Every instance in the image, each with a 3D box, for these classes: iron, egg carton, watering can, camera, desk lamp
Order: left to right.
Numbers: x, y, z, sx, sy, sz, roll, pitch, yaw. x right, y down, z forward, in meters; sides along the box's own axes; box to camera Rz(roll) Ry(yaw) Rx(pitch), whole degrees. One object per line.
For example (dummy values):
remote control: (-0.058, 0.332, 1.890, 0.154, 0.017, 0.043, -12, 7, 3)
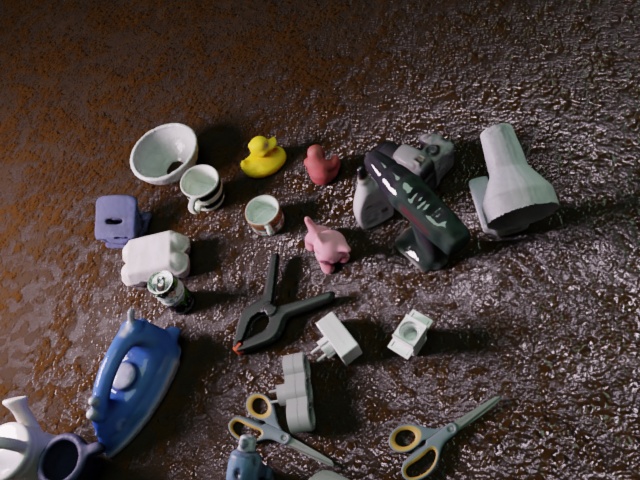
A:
watering can: (-0.536, 0.362, 0.991, 0.101, 0.194, 0.172, -29, 57, -2)
iron: (-0.358, 0.254, 1.038, 0.118, 0.142, 0.258, 9, 63, 20)
egg carton: (-0.344, 0.041, 1.204, 0.150, 0.069, 0.107, -14, 57, 7)
camera: (0.181, -0.165, 1.165, 0.136, 0.101, 0.143, 35, 74, 30)
desk lamp: (0.329, -0.090, 1.012, 0.118, 0.214, 0.203, -14, 57, 7)

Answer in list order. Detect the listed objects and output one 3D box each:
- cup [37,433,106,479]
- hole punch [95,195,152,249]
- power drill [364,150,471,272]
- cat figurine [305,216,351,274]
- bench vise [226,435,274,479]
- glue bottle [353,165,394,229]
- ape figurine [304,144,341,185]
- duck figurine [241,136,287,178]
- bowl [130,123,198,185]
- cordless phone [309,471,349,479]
cup: (-0.415, 0.388, 1.002, 0.117, 0.095, 0.091, -24, 57, 1)
hole punch: (-0.440, -0.039, 1.265, 0.108, 0.091, 0.101, -1, 60, 15)
power drill: (0.172, -0.038, 1.028, 0.076, 0.209, 0.229, -40, 58, -10)
cat figurine: (0.010, 0.004, 1.101, 0.067, 0.118, 0.127, -35, 57, -7)
bench vise: (-0.151, 0.395, 0.851, 0.121, 0.220, 0.207, -12, 58, 8)
glue bottle: (0.094, -0.088, 1.099, 0.078, 0.173, 0.037, -26, 57, 0)
ape figurine: (-0.001, -0.168, 1.221, 0.077, 0.092, 0.076, 13, 64, 22)
duck figurine: (-0.133, -0.193, 1.276, 0.104, 0.086, 0.077, -26, 57, -1)
bowl: (-0.351, -0.188, 1.339, 0.167, 0.075, 0.167, -7, 59, 11)
cordless phone: (0.027, 0.390, 0.827, 0.147, 0.185, 0.094, 18, 66, 24)
